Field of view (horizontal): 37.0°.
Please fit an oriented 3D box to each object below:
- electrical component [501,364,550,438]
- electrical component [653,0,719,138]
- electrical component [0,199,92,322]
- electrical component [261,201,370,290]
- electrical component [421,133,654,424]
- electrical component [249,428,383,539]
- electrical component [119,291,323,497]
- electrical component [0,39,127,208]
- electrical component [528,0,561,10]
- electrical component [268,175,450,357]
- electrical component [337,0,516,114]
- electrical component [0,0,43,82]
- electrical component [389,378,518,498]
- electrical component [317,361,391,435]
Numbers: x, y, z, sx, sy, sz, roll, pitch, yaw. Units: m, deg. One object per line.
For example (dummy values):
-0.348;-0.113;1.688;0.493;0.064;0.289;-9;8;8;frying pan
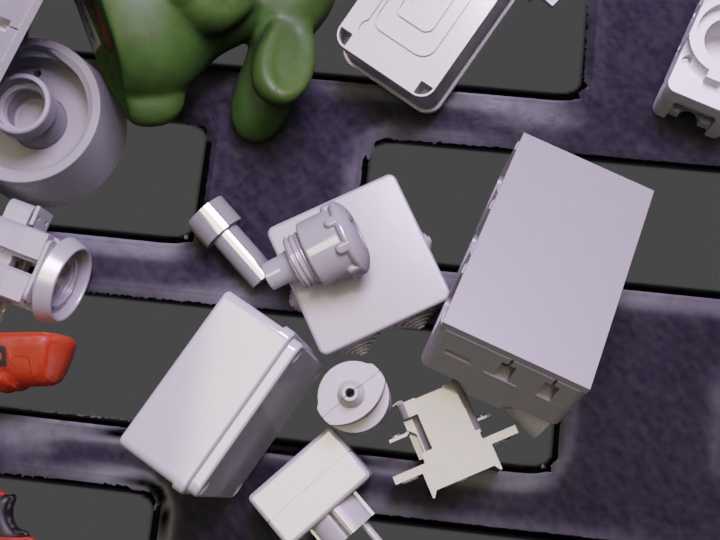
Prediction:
0.093;0.062;0.674;0.081;0.043;0.043;42;84;10;electrical component
0.235;-0.141;0.699;0.050;0.055;0.089;24;82;7;electrical component
-0.212;0.000;0.696;0.057;0.058;0.078;20;80;9;electrical component
-0.028;-0.009;0.644;0.062;0.048;0.048;-26;79;5;electrical component
0.107;0.005;0.646;0.089;0.061;0.150;25;58;3;electrical component
-0.017;0.147;0.662;0.066;0.047;0.076;-41;80;-5;electrical component
-0.079;0.078;0.648;0.056;0.108;0.108;34;83;11;electrical component
-0.216;-0.101;0.713;0.108;0.060;0.108;-1;79;3;electrical component
0.114;-0.220;0.717;0.081;0.064;0.042;43;83;10;electrical component
0.000;0.000;0.688;0.100;0.048;0.099;-25;79;-2;electrical component
0.047;-0.169;0.706;0.078;0.057;0.113;35;92;9;electrical component
-0.214;-0.219;0.646;0.186;0.060;0.105;-51;41;27;electrical component
0.054;0.104;0.670;0.081;0.042;0.063;-22;77;-2;electrical component
-0.003;0.078;0.658;0.043;0.081;0.043;-1;79;3;electrical component
